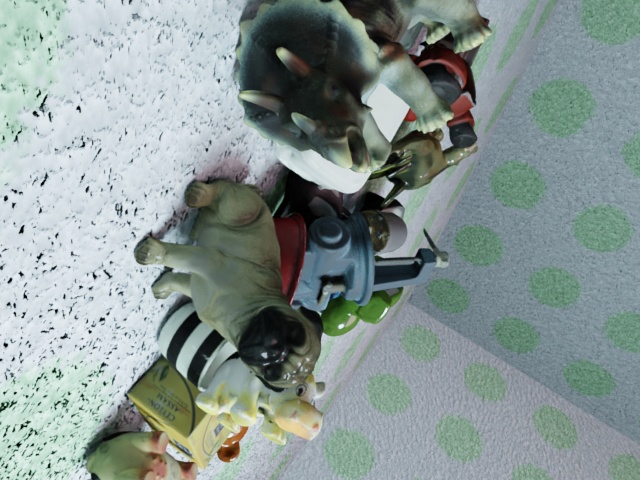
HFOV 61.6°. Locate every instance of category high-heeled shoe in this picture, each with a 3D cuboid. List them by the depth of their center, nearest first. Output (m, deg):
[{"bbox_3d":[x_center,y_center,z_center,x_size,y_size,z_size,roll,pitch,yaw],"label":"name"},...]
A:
[{"bbox_3d":[0.024,-0.039,0.774,0.145,0.086,0.248,-43,148,17],"label":"high-heeled shoe"}]

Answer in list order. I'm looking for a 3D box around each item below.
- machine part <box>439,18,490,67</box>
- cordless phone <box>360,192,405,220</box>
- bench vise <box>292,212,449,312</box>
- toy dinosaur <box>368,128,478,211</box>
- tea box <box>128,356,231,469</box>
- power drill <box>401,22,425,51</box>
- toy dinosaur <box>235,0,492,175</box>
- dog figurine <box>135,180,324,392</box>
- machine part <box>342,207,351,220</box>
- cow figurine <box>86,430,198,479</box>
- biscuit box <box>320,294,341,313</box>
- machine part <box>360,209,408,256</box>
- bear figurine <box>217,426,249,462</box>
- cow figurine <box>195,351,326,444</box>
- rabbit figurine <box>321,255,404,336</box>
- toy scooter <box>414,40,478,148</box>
[{"bbox_3d":[0.254,-0.346,1.024,0.179,0.056,0.179,-53,165,-21],"label":"machine part"},{"bbox_3d":[0.092,0.006,1.087,0.184,0.089,0.146,-55,166,-37],"label":"cordless phone"},{"bbox_3d":[0.051,0.046,0.721,0.223,0.241,0.129,99,-17,-47],"label":"bench vise"},{"bbox_3d":[0.165,-0.136,0.927,0.198,0.105,0.471,-38,171,3],"label":"toy dinosaur"},{"bbox_3d":[-0.176,0.227,0.699,0.068,0.098,0.169,-50,161,-31],"label":"tea box"},{"bbox_3d":[0.158,-0.352,0.670,0.207,0.086,0.231,-38,157,-60],"label":"power drill"},{"bbox_3d":[0.051,-0.210,0.506,0.131,0.192,0.405,-11,-130,50],"label":"toy dinosaur"},{"bbox_3d":[-0.056,0.036,0.532,0.172,0.191,0.121,-55,164,-18],"label":"dog figurine"},{"bbox_3d":[-0.002,-0.003,0.898,0.139,0.039,0.084,-45,157,-8],"label":"machine part"},{"bbox_3d":[-0.225,0.305,0.678,0.194,0.127,0.085,75,21,-48],"label":"cow figurine"},{"bbox_3d":[0.001,0.092,1.054,0.059,0.063,0.202,-55,165,-15],"label":"biscuit box"},{"bbox_3d":[0.105,-0.013,0.951,0.079,0.079,0.243,-61,163,10],"label":"machine part"},{"bbox_3d":[-0.122,0.241,0.867,0.196,0.120,0.131,-38,151,-40],"label":"bear figurine"},{"bbox_3d":[-0.050,0.155,0.561,0.068,0.167,0.098,49,53,-29],"label":"cow figurine"},{"bbox_3d":[0.063,0.103,0.983,0.170,0.121,0.159,-48,172,32],"label":"rabbit figurine"},{"bbox_3d":[0.182,-0.228,0.773,0.183,0.075,0.135,37,50,-51],"label":"toy scooter"}]
